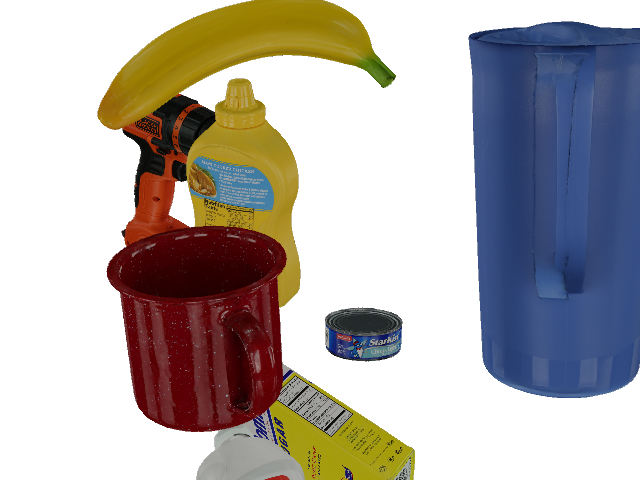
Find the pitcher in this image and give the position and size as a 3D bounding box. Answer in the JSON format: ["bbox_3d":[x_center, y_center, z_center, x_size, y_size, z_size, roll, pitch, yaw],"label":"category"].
[{"bbox_3d":[0.161,-0.020,0.708,0.149,0.243,0.145,-10,17,-27],"label":"pitcher"}]

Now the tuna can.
[{"bbox_3d":[0.047,0.104,1.179,0.086,0.034,0.086,1,15,0],"label":"tuna can"}]

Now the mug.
[{"bbox_3d":[-0.055,0.051,0.557,0.093,0.081,0.117,-17,28,-30],"label":"mug"}]

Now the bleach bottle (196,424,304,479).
[{"bbox_3d":[-0.043,0.215,0.718,0.102,0.068,0.251,-11,32,-11],"label":"bleach bottle"}]

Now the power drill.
[{"bbox_3d":[-0.144,-0.059,1.113,0.185,0.188,0.057,26,35,30],"label":"power drill"}]

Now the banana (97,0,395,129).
[{"bbox_3d":[-0.050,-0.120,0.684,0.197,0.069,0.037,-12,-20,-14],"label":"banana"}]

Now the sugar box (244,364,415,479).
[{"bbox_3d":[-0.001,0.175,0.935,0.176,0.093,0.048,27,51,26],"label":"sugar box"}]

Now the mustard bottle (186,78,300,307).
[{"bbox_3d":[-0.065,-0.041,0.889,0.096,0.192,0.058,13,30,24],"label":"mustard bottle"}]
